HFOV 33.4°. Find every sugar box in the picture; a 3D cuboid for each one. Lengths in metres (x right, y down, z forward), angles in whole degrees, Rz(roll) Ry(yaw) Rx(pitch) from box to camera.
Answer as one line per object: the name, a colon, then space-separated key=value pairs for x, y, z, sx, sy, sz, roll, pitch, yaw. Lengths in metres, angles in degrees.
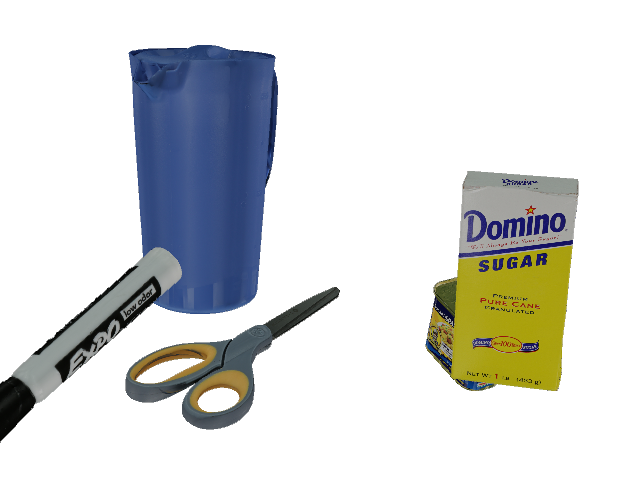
sugar box: x=0.160 y=0.034 z=0.887 sx=0.093 sy=0.176 sz=0.048 roll=5 pitch=23 yaw=13

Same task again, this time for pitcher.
pitcher: x=-0.105 y=-0.062 z=1.010 sx=0.149 sy=0.243 sz=0.145 roll=-1 pitch=15 yaw=-12

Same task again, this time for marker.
marker: x=-0.104 y=0.044 z=0.457 sx=0.020 sy=0.020 sz=0.121 roll=0 pitch=34 yaw=42

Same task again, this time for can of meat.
can of meat: x=0.163 y=0.104 z=1.178 sx=0.057 sy=0.084 sz=0.102 roll=-13 pitch=39 yaw=-26

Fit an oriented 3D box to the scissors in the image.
scissors: x=-0.040 y=0.082 z=0.761 sx=0.201 sy=0.016 sz=0.096 roll=-17 pitch=36 yaw=-32
